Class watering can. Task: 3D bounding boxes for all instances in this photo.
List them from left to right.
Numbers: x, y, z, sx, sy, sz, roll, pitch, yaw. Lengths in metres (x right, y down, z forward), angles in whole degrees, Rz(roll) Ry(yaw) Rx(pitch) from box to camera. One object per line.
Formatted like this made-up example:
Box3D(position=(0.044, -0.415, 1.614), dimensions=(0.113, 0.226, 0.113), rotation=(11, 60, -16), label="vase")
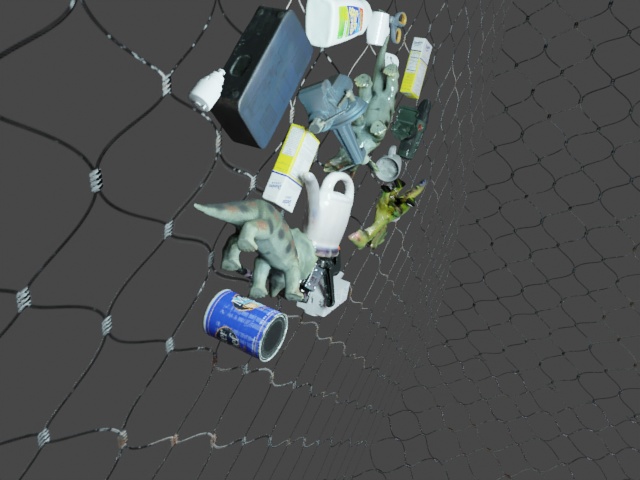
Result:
Box3D(position=(0.004, -0.063, 1.260), dimensions=(0.348, 0.104, 0.223), rotation=(-3, 110, -68), label="watering can")

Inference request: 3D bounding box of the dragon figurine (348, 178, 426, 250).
Box3D(position=(0.231, -0.074, 1.761), dimensions=(0.415, 0.123, 0.238), rotation=(-24, 150, -50), label="dragon figurine")
